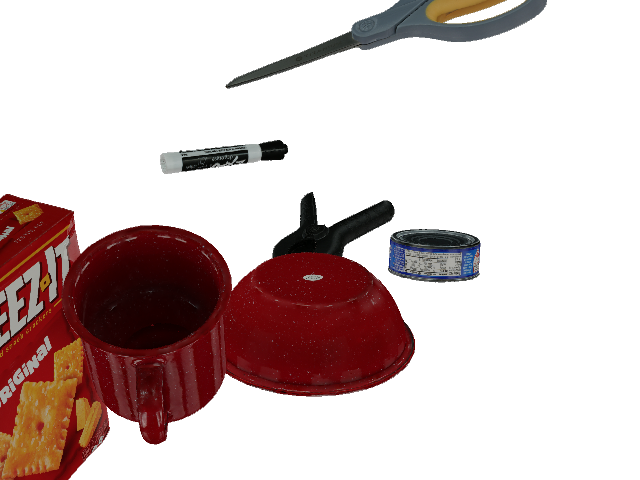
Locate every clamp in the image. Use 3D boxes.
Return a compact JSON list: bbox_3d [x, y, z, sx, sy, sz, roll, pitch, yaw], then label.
[{"bbox_3d":[0.008,-0.001,1.199,0.120,0.039,0.171,-3,36,28],"label":"clamp"}]

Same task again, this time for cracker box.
[{"bbox_3d":[-0.231,0.100,0.766,0.072,0.214,0.164,12,34,20],"label":"cracker box"}]

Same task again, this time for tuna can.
[{"bbox_3d":[0.107,0.013,1.001,0.086,0.034,0.086,2,11,-1],"label":"tuna can"}]

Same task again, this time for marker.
[{"bbox_3d":[-0.086,-0.077,0.978,0.121,0.020,0.020,-9,4,-24],"label":"marker"}]

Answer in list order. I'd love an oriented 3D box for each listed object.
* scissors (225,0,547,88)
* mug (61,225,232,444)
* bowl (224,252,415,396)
[{"bbox_3d":[0.040,-0.144,0.666,0.202,0.096,0.016,-7,-41,21],"label":"scissors"},{"bbox_3d":[-0.094,0.061,0.607,0.093,0.117,0.081,-6,-41,-6],"label":"mug"},{"bbox_3d":[-0.007,0.052,0.810,0.162,0.055,0.162,2,24,-1],"label":"bowl"}]
